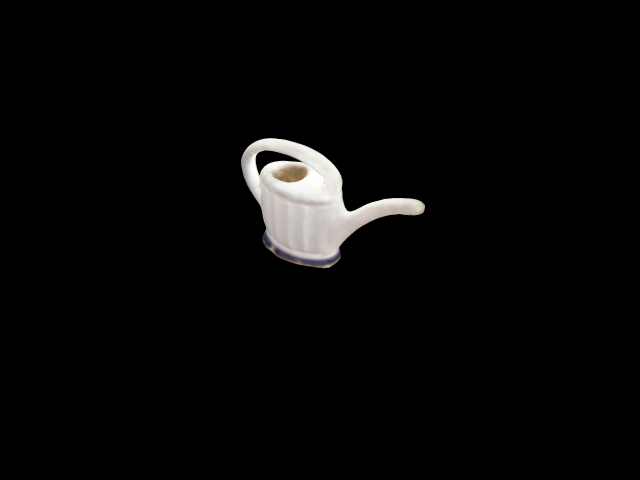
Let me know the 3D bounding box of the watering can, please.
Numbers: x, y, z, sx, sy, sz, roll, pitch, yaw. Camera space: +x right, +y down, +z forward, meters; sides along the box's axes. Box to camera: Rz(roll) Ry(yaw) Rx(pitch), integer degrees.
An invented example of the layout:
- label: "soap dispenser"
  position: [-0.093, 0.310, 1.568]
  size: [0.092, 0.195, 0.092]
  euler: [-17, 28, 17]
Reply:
- label: "watering can"
  position: [0.003, -0.043, 0.850]
  size: [0.350, 0.219, 0.106]
  euler: [26, 46, 28]
